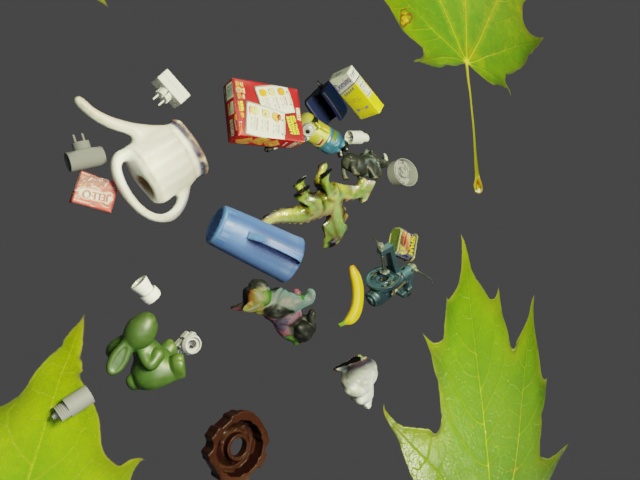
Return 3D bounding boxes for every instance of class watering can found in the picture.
[{"bbox_3d":[-0.396,-0.211,1.205,0.228,0.104,0.341,-43,122,-33],"label":"watering can"}]

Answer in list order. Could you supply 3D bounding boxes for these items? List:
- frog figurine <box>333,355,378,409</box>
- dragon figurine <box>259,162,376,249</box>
[{"bbox_3d":[0.128,0.441,1.566,0.138,0.121,0.160,-19,86,-58],"label":"frog figurine"},{"bbox_3d":[0.005,-0.077,1.536,0.415,0.123,0.239,-41,118,-19],"label":"dragon figurine"}]
